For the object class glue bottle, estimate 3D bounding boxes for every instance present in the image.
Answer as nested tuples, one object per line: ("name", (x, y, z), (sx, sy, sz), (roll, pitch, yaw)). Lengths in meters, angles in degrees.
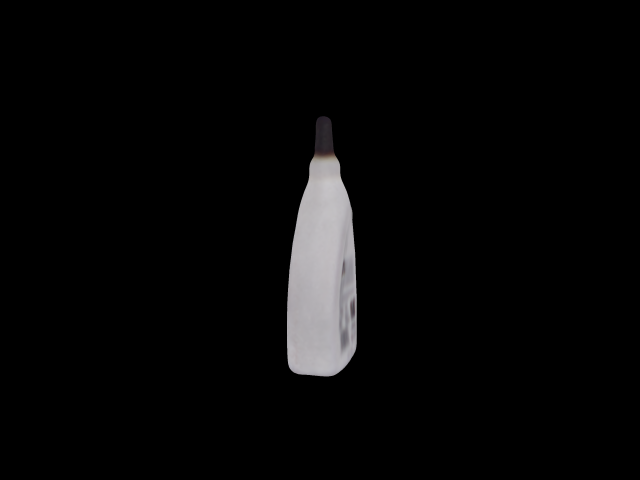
("glue bottle", (0.004, 0.001, 0.400), (0.037, 0.173, 0.078), (1, 4, 16))
